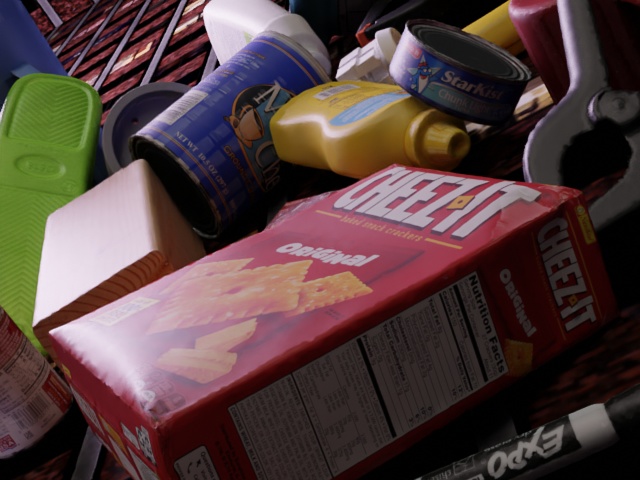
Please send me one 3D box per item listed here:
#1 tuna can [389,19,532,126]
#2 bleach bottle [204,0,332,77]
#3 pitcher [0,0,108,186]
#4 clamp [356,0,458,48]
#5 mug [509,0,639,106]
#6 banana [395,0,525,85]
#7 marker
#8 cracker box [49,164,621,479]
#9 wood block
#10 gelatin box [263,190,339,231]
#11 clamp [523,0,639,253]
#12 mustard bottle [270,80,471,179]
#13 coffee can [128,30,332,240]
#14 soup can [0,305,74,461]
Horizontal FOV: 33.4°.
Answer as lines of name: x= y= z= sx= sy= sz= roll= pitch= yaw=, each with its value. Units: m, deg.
tuna can: x=0.088 y=-0.106 z=0.674 sx=0.086 sy=0.086 sz=0.034 roll=-87 pitch=18 yaw=-63
bleach bottle: x=-0.043 y=-0.182 z=1.042 sx=0.068 sy=0.102 sz=0.251 roll=-29 pitch=27 yaw=-9
pitcher: x=-0.281 y=-0.119 z=1.022 sx=0.149 sy=0.243 sz=0.145 roll=-22 pitch=21 yaw=13
clamp: x=0.116 y=-0.241 z=1.004 sx=0.165 sy=0.036 sz=0.209 roll=0 pitch=39 yaw=50
mug: x=0.170 y=-0.123 z=0.631 sx=0.093 sy=0.081 sz=0.117 roll=-38 pitch=22 yaw=-10
banana: x=0.141 y=-0.163 z=0.811 sx=0.198 sy=0.037 sz=0.069 roll=-31 pitch=25 yaw=6
marker: x=0.083 y=0.083 z=0.413 sx=0.121 sy=0.020 sz=0.020 roll=-27 pitch=23 yaw=15
cracker box: x=-0.001 y=0.038 z=0.495 sx=0.213 sy=0.072 sz=0.164 roll=-28 pitch=20 yaw=-20
wood block: x=-0.128 y=0.028 z=0.720 sx=0.091 sy=0.090 sz=0.206 roll=-32 pitch=22 yaw=1
gelatin box: x=-0.004 y=0.001 z=0.684 sx=0.089 sy=0.030 sz=0.073 roll=-10 pitch=32 yaw=45
clamp: x=0.162 y=-0.061 z=0.532 sx=0.120 sy=0.039 sz=0.171 roll=7 pitch=68 yaw=31
mustard bottle: x=0.044 y=-0.074 z=0.729 sx=0.096 sy=0.058 sz=0.192 roll=-19 pitch=17 yaw=-21
coffee can: x=-0.065 y=-0.083 z=0.841 sx=0.140 sy=0.102 sz=0.103 roll=-43 pitch=24 yaw=-21
soup can: x=-0.219 y=0.087 z=0.704 sx=0.068 sy=0.102 sz=0.068 roll=-28 pitch=23 yaw=13
